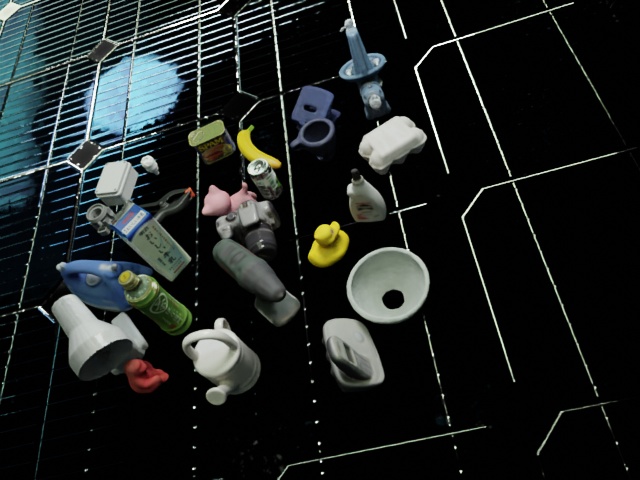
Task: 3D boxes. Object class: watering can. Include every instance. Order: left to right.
[{"bbox_3d":[-0.193,0.231,1.115,0.101,0.194,0.172,-32,54,-3],"label":"watering can"}]

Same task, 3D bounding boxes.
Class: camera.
[{"bbox_3d":[-0.160,-0.013,1.319,0.143,0.101,0.136,-23,54,4],"label":"camera"}]

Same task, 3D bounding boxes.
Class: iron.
[{"bbox_3d":[-0.537,0.087,1.360,0.257,0.142,0.118,2,59,20],"label":"iron"}]

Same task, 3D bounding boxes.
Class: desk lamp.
[{"bbox_3d":[-0.464,0.211,1.210,0.118,0.214,0.202,-42,55,-10],"label":"desk lamp"}]

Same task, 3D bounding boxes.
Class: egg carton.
[{"bbox_3d":[0.171,-0.227,1.360,0.150,0.070,0.107,-33,54,-4],"label":"egg carton"}]

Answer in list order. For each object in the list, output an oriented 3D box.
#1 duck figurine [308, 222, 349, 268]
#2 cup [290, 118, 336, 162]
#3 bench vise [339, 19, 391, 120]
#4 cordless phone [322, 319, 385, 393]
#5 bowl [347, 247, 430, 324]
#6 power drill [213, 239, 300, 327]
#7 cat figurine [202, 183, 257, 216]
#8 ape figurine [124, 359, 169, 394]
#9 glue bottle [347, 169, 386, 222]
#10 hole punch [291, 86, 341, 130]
[{"bbox_3d":[0.012,0.004,1.257,0.105,0.086,0.077,-44,55,-11],"label":"duck figurine"},{"bbox_3d":[-0.008,-0.232,1.410,0.117,0.095,0.091,-25,54,2],"label":"cup"},{"bbox_3d":[0.119,-0.423,1.411,0.121,0.220,0.207,-33,54,-3],"label":"bench vise"},{"bbox_3d":[0.047,0.195,1.060,0.094,0.185,0.147,-25,54,3],"label":"cordless phone"},{"bbox_3d":[0.142,0.103,1.155,0.167,0.075,0.167,-9,56,14],"label":"bowl"},{"bbox_3d":[-0.118,0.093,1.169,0.228,0.209,0.076,35,75,33],"label":"power drill"},{"bbox_3d":[-0.222,-0.094,1.381,0.128,0.118,0.067,-29,54,0],"label":"cat figurine"},{"bbox_3d":[-0.377,0.282,1.210,0.076,0.092,0.077,-30,54,-1],"label":"ape figurine"},{"bbox_3d":[0.092,-0.099,1.241,0.078,0.173,0.037,-6,57,16],"label":"glue bottle"},{"bbox_3d":[-0.014,-0.331,1.478,0.108,0.091,0.101,24,69,30],"label":"hole punch"}]
